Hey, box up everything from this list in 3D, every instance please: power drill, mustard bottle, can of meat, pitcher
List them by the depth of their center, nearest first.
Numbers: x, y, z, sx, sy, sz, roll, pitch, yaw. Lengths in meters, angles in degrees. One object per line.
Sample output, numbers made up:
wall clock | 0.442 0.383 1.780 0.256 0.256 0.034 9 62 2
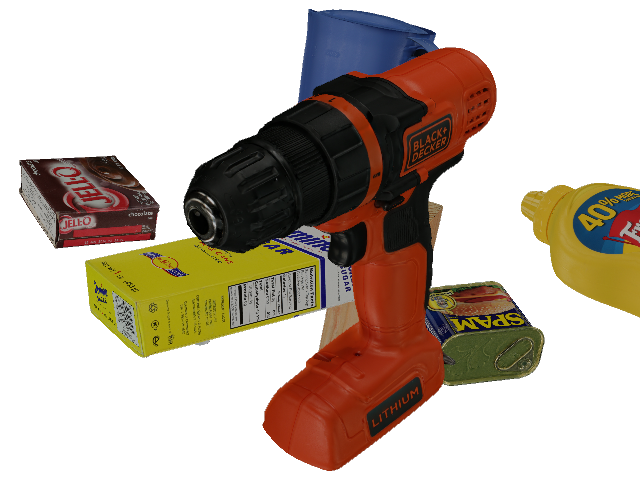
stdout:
power drill | 0.012 0.015 0.502 0.057 0.188 0.184 29 41 33
mustard bottle | 0.202 0.008 0.662 0.096 0.058 0.192 -28 37 -29
can of meat | 0.142 0.084 0.991 0.102 0.057 0.084 -4 32 -15
pitcher | 0.040 -0.113 1.112 0.145 0.243 0.149 9 16 -2

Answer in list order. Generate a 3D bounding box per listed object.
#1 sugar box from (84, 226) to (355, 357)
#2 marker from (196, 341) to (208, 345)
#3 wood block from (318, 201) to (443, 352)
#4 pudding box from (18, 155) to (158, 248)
sugar box | -0.060 0.025 0.729 0.175 0.048 0.093 -16 25 -28
marker | -0.133 0.055 1.122 0.020 0.121 0.020 -4 28 2
wood block | 0.066 0.054 1.212 0.090 0.206 0.090 18 25 16
pudding box | -0.203 -0.035 0.925 0.089 0.039 0.114 -5 27 -31
